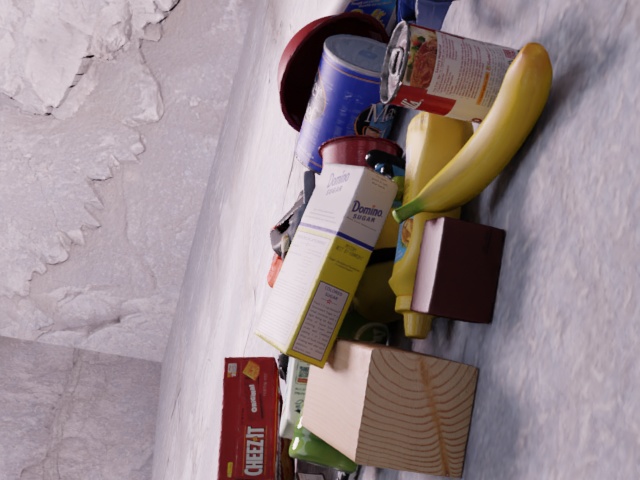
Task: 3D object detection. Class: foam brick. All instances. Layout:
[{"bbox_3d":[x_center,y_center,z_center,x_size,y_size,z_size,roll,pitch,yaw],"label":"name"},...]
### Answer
[{"bbox_3d":[0.108,0.025,0.845,0.051,0.053,0.078,164,118,-78],"label":"foam brick"}]

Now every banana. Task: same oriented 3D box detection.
[{"bbox_3d":[0.130,-0.077,0.815,0.037,0.069,0.198,49,134,16],"label":"banana"}]

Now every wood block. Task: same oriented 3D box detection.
[{"bbox_3d":[0.052,0.136,0.918,0.206,0.090,0.091,171,110,-77],"label":"wood block"}]

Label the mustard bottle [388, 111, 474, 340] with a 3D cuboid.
[{"bbox_3d":[0.094,-0.010,0.923,0.096,0.058,0.191,106,173,-77],"label":"mustard bottle"}]

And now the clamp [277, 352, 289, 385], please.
[{"bbox_3d":[-0.036,0.145,1.321,0.171,0.039,0.120,85,-179,-49],"label":"clamp"}]

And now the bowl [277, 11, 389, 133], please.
[{"bbox_3d":[0.005,-0.207,1.275,0.055,0.161,0.162,44,128,39],"label":"bowl"}]

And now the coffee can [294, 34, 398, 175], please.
[{"bbox_3d":[0.037,-0.151,1.225,0.103,0.102,0.140,-98,22,-58],"label":"coffee can"}]

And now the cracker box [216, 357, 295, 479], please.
[{"bbox_3d":[-0.074,0.265,1.294,0.214,0.072,0.164,84,-175,-52],"label":"cracker box"}]

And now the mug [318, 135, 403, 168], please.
[{"bbox_3d":[0.037,-0.055,1.159,0.117,0.093,0.081,-25,58,56],"label":"mug"}]

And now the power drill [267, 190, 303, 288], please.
[{"bbox_3d":[-0.029,0.039,1.492,0.187,0.057,0.185,-92,17,-54],"label":"power drill"}]

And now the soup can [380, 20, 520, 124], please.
[{"bbox_3d":[0.107,-0.134,0.869,0.068,0.102,0.068,-169,90,-79],"label":"soup can"}]

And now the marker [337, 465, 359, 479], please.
[{"bbox_3d":[0.031,0.234,1.106,0.020,0.020,0.121,-107,30,-67],"label":"marker"}]

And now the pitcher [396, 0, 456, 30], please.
[{"bbox_3d":[0.096,-0.286,1.018,0.149,0.145,0.243,-38,13,4],"label":"pitcher"}]

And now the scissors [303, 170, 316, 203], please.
[{"bbox_3d":[-0.007,0.001,1.112,0.201,0.016,0.096,-91,-5,-58],"label":"scissors"}]

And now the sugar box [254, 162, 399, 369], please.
[{"bbox_3d":[0.005,0.020,0.956,0.176,0.048,0.093,-65,23,-3],"label":"sugar box"}]

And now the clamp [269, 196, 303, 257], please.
[{"bbox_3d":[-0.011,-0.032,1.365,0.164,0.036,0.210,-58,14,-13],"label":"clamp"}]

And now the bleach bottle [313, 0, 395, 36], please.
[{"bbox_3d":[0.049,-0.292,1.294,0.251,0.102,0.068,115,157,-54],"label":"bleach bottle"}]

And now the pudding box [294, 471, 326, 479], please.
[{"bbox_3d":[-0.013,0.324,1.189,0.113,0.039,0.090,-119,42,-69],"label":"pudding box"}]
